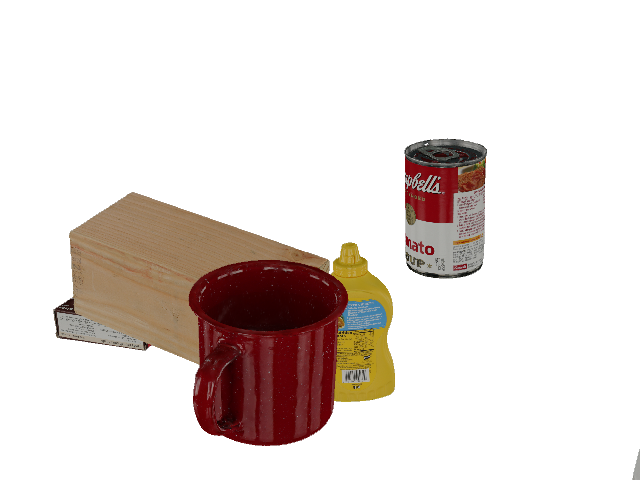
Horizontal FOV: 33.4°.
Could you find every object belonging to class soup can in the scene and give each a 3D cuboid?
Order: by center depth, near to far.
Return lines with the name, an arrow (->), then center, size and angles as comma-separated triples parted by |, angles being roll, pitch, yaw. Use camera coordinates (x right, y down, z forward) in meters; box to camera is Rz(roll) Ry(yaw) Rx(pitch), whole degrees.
soup can -> 0.105, -0.027, 0.897 | 0.068, 0.102, 0.068 | -2, 22, 1

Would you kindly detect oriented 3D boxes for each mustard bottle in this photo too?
mustard bottle -> 0.038, 0.095, 1.267 | 0.096, 0.192, 0.058 | -3, 20, 1

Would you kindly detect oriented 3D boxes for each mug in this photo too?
mug -> -0.037, 0.072, 0.627 | 0.093, 0.081, 0.117 | 13, 27, 23

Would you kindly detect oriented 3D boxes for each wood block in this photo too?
wood block -> -0.105, 0.041, 0.919 | 0.206, 0.090, 0.090 | 19, 34, 23

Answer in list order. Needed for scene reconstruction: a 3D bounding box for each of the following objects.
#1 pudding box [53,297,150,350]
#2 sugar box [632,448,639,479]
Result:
pudding box -> -0.221, 0.082, 1.171 | 0.114, 0.039, 0.090 | 4, 18, 19
sugar box -> 0.319, 0.171, 0.763 | 0.176, 0.093, 0.048 | 16, 28, 25
